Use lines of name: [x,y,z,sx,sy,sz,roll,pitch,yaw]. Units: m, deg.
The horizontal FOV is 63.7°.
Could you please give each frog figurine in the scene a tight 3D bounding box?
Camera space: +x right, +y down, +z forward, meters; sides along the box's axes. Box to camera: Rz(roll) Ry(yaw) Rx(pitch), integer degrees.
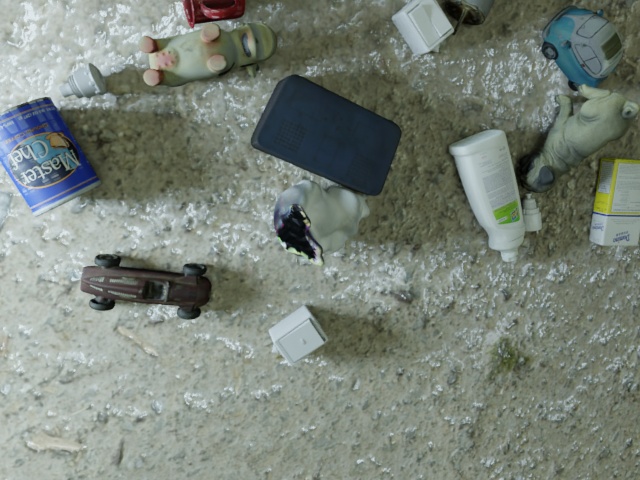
frog figurine: [0.003,-0.044,0.875,0.121,0.136,0.162,-24,13,47]
